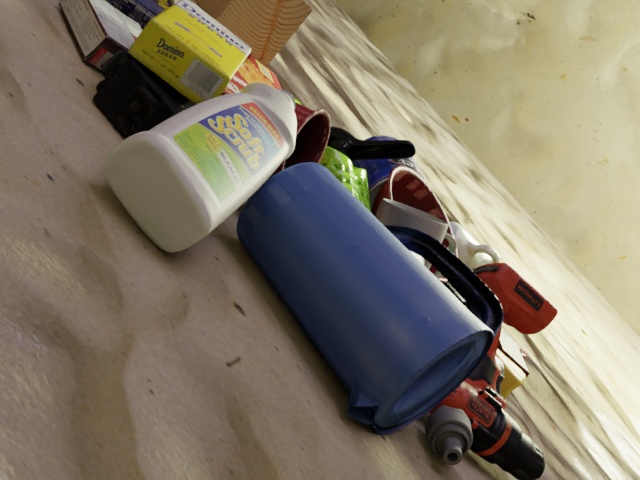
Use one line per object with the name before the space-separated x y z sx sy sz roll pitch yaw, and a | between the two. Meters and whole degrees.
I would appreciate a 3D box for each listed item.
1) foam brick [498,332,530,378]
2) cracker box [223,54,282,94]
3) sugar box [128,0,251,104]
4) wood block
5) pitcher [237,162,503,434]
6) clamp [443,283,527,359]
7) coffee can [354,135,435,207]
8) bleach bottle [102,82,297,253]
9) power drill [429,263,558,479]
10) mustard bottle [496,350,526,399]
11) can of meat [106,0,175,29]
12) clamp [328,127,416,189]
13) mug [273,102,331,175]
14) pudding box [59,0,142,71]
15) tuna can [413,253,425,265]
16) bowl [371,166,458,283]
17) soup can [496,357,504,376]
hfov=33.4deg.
foam brick | 0.221 0.152 1.337 0.051 0.053 0.078 42 16 -15
cracker box | -0.102 -0.165 1.242 0.164 0.072 0.214 35 19 -35
sugar box | -0.124 -0.189 1.058 0.093 0.048 0.176 37 20 -10
wood block | -0.098 -0.309 1.342 0.090 0.091 0.206 35 10 -32
pitcher | 0.041 0.041 0.972 0.243 0.145 0.149 50 15 24
clamp | 0.190 0.103 1.412 0.210 0.036 0.164 41 16 -6
coffee can | 0.095 -0.071 1.482 0.102 0.103 0.140 39 16 -26
bleach bottle | -0.085 -0.086 0.936 0.102 0.068 0.250 55 32 -11
power drill | 0.186 0.132 1.100 0.184 0.057 0.187 41 54 -23
mustard bottle | 0.157 0.109 1.256 0.192 0.058 0.096 48 -1 11
can of meat | -0.218 -0.276 1.250 0.083 0.057 0.102 34 18 -30
clamp | 0.029 -0.110 1.424 0.172 0.039 0.120 13 36 28
mug | -0.054 -0.098 1.092 0.082 0.117 0.093 27 -26 19
pudding box | -0.216 -0.208 1.111 0.089 0.039 0.114 30 20 -46
tuna can | 0.070 0.034 1.162 0.086 0.086 0.033 49 24 10
bowl | 0.111 -0.011 1.357 0.162 0.055 0.162 40 35 -38
soup can | 0.140 0.127 1.150 0.102 0.068 0.068 40 16 -23
